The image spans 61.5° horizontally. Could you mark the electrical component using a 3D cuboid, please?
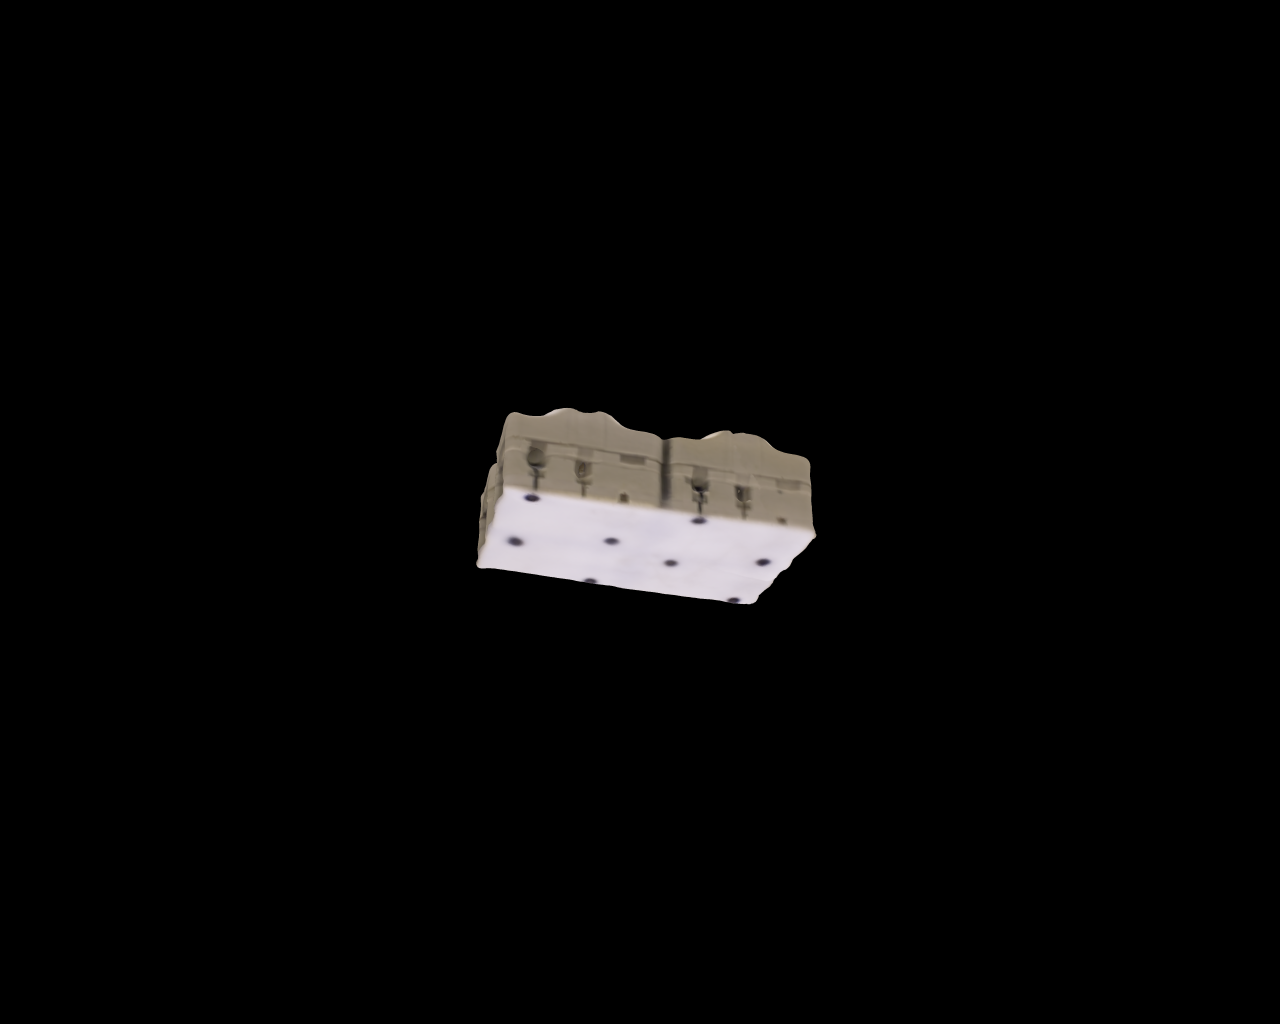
[{"bbox_3d":[0.001,-0.003,0.650,0.186,0.060,0.105,8,-32,-14],"label":"electrical component"}]
